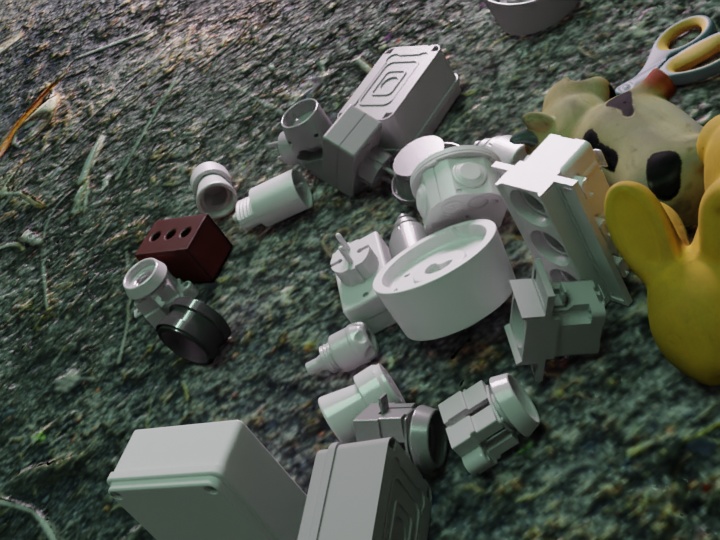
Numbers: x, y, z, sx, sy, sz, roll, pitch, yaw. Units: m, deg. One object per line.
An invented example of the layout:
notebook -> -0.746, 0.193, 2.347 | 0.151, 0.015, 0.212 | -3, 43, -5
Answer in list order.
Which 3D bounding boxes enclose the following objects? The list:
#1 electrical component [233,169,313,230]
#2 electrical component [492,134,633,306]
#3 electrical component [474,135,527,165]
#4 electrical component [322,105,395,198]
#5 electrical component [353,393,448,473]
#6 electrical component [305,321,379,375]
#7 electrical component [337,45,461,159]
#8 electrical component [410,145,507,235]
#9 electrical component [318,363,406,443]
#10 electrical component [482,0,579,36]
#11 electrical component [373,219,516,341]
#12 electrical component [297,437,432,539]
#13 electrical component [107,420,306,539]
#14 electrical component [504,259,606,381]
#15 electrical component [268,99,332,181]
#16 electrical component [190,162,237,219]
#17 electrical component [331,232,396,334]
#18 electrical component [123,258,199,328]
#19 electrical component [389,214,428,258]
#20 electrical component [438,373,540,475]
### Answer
electrical component -> -0.094, -0.067, 1.098 | 0.081, 0.043, 0.043 | -23, 38, 18
electrical component -> 0.157, -0.035, 0.790 | 0.063, 0.121, 0.079 | -46, 37, -18
electrical component -> 0.128, -0.100, 0.955 | 0.040, 0.040, 0.078 | -44, 36, -11
electrical component -> 0.007, -0.104, 1.039 | 0.076, 0.083, 0.047 | 33, 68, 12
electrical component -> 0.031, 0.122, 0.776 | 0.055, 0.066, 0.048 | -5, 11, 24
electrical component -> -0.017, 0.069, 0.890 | 0.061, 0.035, 0.035 | -28, 37, 15
electrical component -> 0.042, -0.168, 1.088 | 0.078, 0.057, 0.113 | 8, 54, 43
electrical component -> 0.085, -0.064, 0.912 | 0.080, 0.080, 0.051 | -22, 56, 19
electrical component -> 0.002, 0.103, 0.828 | 0.055, 0.045, 0.045 | -33, 36, 4
electrical component -> 0.175, -0.291, 1.109 | 0.099, 0.064, 0.099 | -22, 38, 19
electrical component -> 0.071, 0.014, 0.850 | 0.108, 0.060, 0.108 | -27, 17, 9
electrical component -> 0.002, 0.177, 0.717 | 0.057, 0.078, 0.113 | -13, 42, 25
electrical component -> -0.110, 0.166, 0.795 | 0.109, 0.108, 0.056 | -10, 41, 31
electrical component -> 0.140, 0.035, 0.768 | 0.064, 0.081, 0.042 | -5, 40, -5
electrical component -> -0.058, -0.130, 1.109 | 0.079, 0.077, 0.043 | -11, 44, 31
electrical component -> -0.160, -0.088, 1.174 | 0.045, 0.045, 0.055 | -33, 36, 4
electrical component -> 0.000, 0.000, 0.918 | 0.047, 0.075, 0.083 | -28, 37, 11
electrical component -> -0.205, 0.021, 1.079 | 0.066, 0.055, 0.048 | -32, 36, 5
electrical component -> 0.045, -0.023, 0.937 | 0.040, 0.040, 0.078 | -28, 36, 11
electrical component -> 0.092, 0.104, 0.754 | 0.055, 0.048, 0.066 | -35, 35, 15
